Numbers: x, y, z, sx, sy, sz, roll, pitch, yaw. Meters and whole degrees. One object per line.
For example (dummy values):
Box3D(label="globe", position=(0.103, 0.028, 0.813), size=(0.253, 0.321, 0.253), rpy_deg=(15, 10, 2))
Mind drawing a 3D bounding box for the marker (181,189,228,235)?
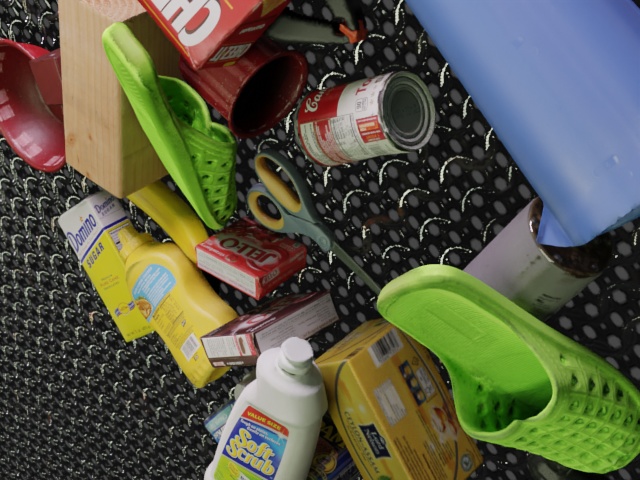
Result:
Box3D(label="marker", position=(-0.108, -0.013, 1.136), size=(0.121, 0.020, 0.020), rpy_deg=(55, 141, 1))

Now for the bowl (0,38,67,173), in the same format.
Box3D(label="bowl", position=(-0.318, -0.161, 1.223), size=(0.162, 0.055, 0.162), rpy_deg=(26, 132, 32))

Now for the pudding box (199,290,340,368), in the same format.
Box3D(label="pudding box", position=(-0.050, 0.089, 1.072), size=(0.090, 0.113, 0.039), rpy_deg=(-12, 103, 49))

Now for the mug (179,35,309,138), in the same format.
Box3D(label="mug", position=(-0.070, -0.145, 0.958), size=(0.082, 0.093, 0.117), rpy_deg=(43, 159, 23))

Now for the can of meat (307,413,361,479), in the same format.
Box3D(label="can of meat", position=(-0.009, 0.236, 1.153), size=(0.102, 0.083, 0.057), rpy_deg=(25, 131, 34))

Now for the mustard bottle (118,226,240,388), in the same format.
Box3D(label="mustard bottle", position=(-0.158, 0.061, 1.158), size=(0.192, 0.058, 0.096), rpy_deg=(50, 132, 14))

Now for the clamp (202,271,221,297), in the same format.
Box3D(label="clamp", position=(-0.128, 0.081, 1.209), size=(0.172, 0.039, 0.120), rpy_deg=(-26, 86, 47))

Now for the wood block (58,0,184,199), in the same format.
Box3D(label="wood block", position=(-0.197, -0.158, 1.072), size=(0.090, 0.090, 0.206), rpy_deg=(33, 135, 27))

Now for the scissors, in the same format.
Box3D(label="scissors", position=(-0.007, 0.001, 1.044), size=(0.202, 0.016, 0.096), rpy_deg=(55, 142, 2))

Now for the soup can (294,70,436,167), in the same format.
Box3D(label="soup can", position=(0.037, -0.100, 0.887), size=(0.102, 0.068, 0.068), rpy_deg=(-5, 112, 47))

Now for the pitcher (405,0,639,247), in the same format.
Box3D(label="pitcher", position=(0.162, -0.130, 0.704), size=(0.243, 0.149, 0.145), rpy_deg=(54, 157, 8))

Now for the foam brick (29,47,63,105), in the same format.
Box3D(label="foam brick", position=(-0.257, -0.180, 1.129), size=(0.053, 0.078, 0.051), rpy_deg=(6, 121, 44))

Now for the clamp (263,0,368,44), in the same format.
Box3D(label="clamp", position=(-0.053, -0.223, 0.893), size=(0.210, 0.036, 0.165), rpy_deg=(44, 118, 6))

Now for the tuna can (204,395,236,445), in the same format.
Box3D(label="tuna can", position=(-0.089, 0.194, 1.206), size=(0.034, 0.086, 0.086), rpy_deg=(53, 141, 7))

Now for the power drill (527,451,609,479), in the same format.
Box3D(label="power drill", position=(0.228, 0.283, 0.960), size=(0.184, 0.057, 0.188), rpy_deg=(44, 140, 14))

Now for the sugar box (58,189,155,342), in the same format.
Box3D(label="sugar box", position=(-0.243, 0.031, 1.286), size=(0.094, 0.048, 0.176), rpy_deg=(-25, 98, 51))

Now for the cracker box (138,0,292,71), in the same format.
Box3D(label="cracker box", position=(-0.068, -0.263, 0.827), size=(0.214, 0.072, 0.164), rpy_deg=(-42, 83, 28))

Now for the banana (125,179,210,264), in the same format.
Box3D(label="banana", position=(-0.177, -0.034, 1.156), size=(0.198, 0.069, 0.037), rpy_deg=(38, 116, 19))

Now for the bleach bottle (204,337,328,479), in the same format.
Box3D(label="bleach bottle", position=(-0.049, 0.179, 1.028), size=(0.103, 0.068, 0.251), rpy_deg=(38, 139, 23))

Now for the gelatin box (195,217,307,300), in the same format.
Box3D(label="gelatin box", position=(-0.069, 0.016, 1.072), size=(0.089, 0.073, 0.030), rpy_deg=(25, 132, 33))
